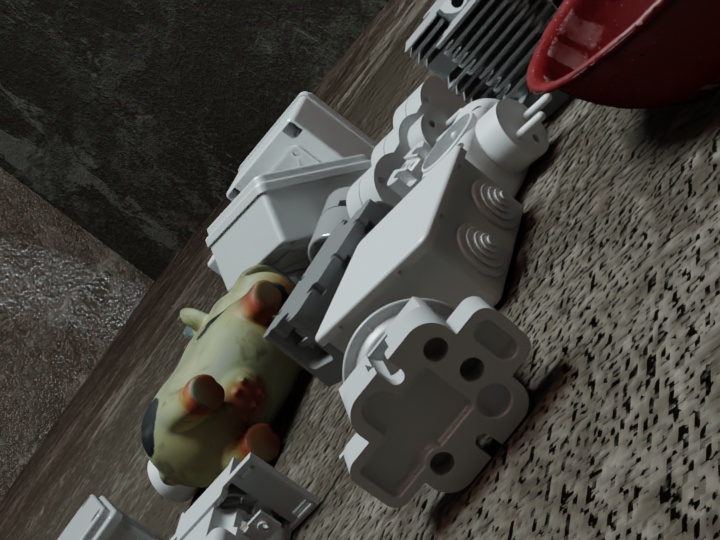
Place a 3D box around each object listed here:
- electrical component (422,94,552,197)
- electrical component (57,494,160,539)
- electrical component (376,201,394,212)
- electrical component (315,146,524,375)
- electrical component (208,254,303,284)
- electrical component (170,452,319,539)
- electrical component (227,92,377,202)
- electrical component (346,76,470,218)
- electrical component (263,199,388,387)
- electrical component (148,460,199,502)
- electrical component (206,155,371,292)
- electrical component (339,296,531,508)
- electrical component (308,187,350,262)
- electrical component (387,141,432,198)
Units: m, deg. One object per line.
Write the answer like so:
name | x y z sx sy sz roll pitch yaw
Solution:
electrical component | 0.074 -0.066 0.580 0.079 0.044 0.077 -42 15 41
electrical component | -0.186 0.214 0.725 0.108 0.056 0.109 -55 11 -16
electrical component | 0.000 0.000 0.679 0.081 0.043 0.043 -48 12 23
electrical component | 0.032 0.000 0.530 0.100 0.048 0.099 -44 13 36
electrical component | -0.082 0.007 0.891 0.047 0.083 0.075 -45 13 32
electrical component | -0.062 0.132 0.512 0.081 0.042 0.063 -49 13 21
electrical component | -0.040 -0.078 0.925 0.109 0.109 0.056 -44 16 36
electrical component | 0.047 -0.084 0.728 0.074 0.052 0.138 -39 17 50
electrical component | -0.003 0.015 0.604 0.089 0.056 0.050 -58 12 -30
electrical component | -0.120 0.134 0.756 0.046 0.040 0.040 -42 14 22
electrical component | -0.048 -0.035 0.832 0.109 0.056 0.109 -16 -13 -35
electrical component | 0.024 0.043 0.403 0.078 0.058 0.057 -52 14 5
electrical component | -0.005 -0.022 0.748 0.055 0.055 0.047 -40 20 47
electrical component | 0.045 -0.050 0.645 0.040 0.046 0.040 -49 11 13
